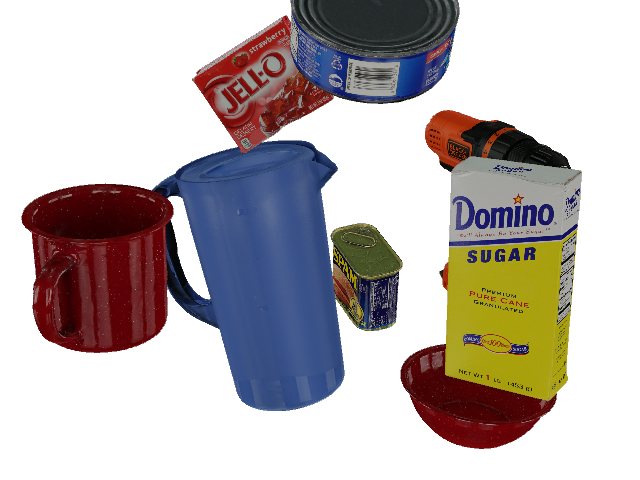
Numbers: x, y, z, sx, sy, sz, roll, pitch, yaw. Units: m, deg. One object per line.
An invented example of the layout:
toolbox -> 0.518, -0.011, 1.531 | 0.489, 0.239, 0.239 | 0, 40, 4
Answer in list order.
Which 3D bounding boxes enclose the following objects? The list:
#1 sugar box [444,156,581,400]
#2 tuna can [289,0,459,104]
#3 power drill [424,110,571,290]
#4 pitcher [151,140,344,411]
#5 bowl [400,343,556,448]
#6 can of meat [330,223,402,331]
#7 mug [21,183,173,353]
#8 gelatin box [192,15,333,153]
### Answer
sugar box -> 0.147, 0.029, 0.826 | 0.093, 0.176, 0.048 | 10, 24, 30
tuna can -> 0.027, -0.109, 0.549 | 0.086, 0.086, 0.034 | 0, -43, -4
power drill -> 0.170, -0.022, 1.021 | 0.057, 0.188, 0.185 | -16, 27, -25
pitcher -> -0.059, 0.034, 1.014 | 0.144, 0.243, 0.149 | -21, 20, -31
bowl -> 0.161, 0.169, 1.114 | 0.162, 0.055, 0.162 | 4, 24, -2
can of meat -> 0.051, 0.043, 1.229 | 0.057, 0.084, 0.102 | -13, 37, -18
mug -> -0.142, 0.023, 0.668 | 0.093, 0.081, 0.117 | 8, 25, 14
gelatin box -> -0.045, -0.122, 0.843 | 0.089, 0.073, 0.030 | -29, 18, 15
